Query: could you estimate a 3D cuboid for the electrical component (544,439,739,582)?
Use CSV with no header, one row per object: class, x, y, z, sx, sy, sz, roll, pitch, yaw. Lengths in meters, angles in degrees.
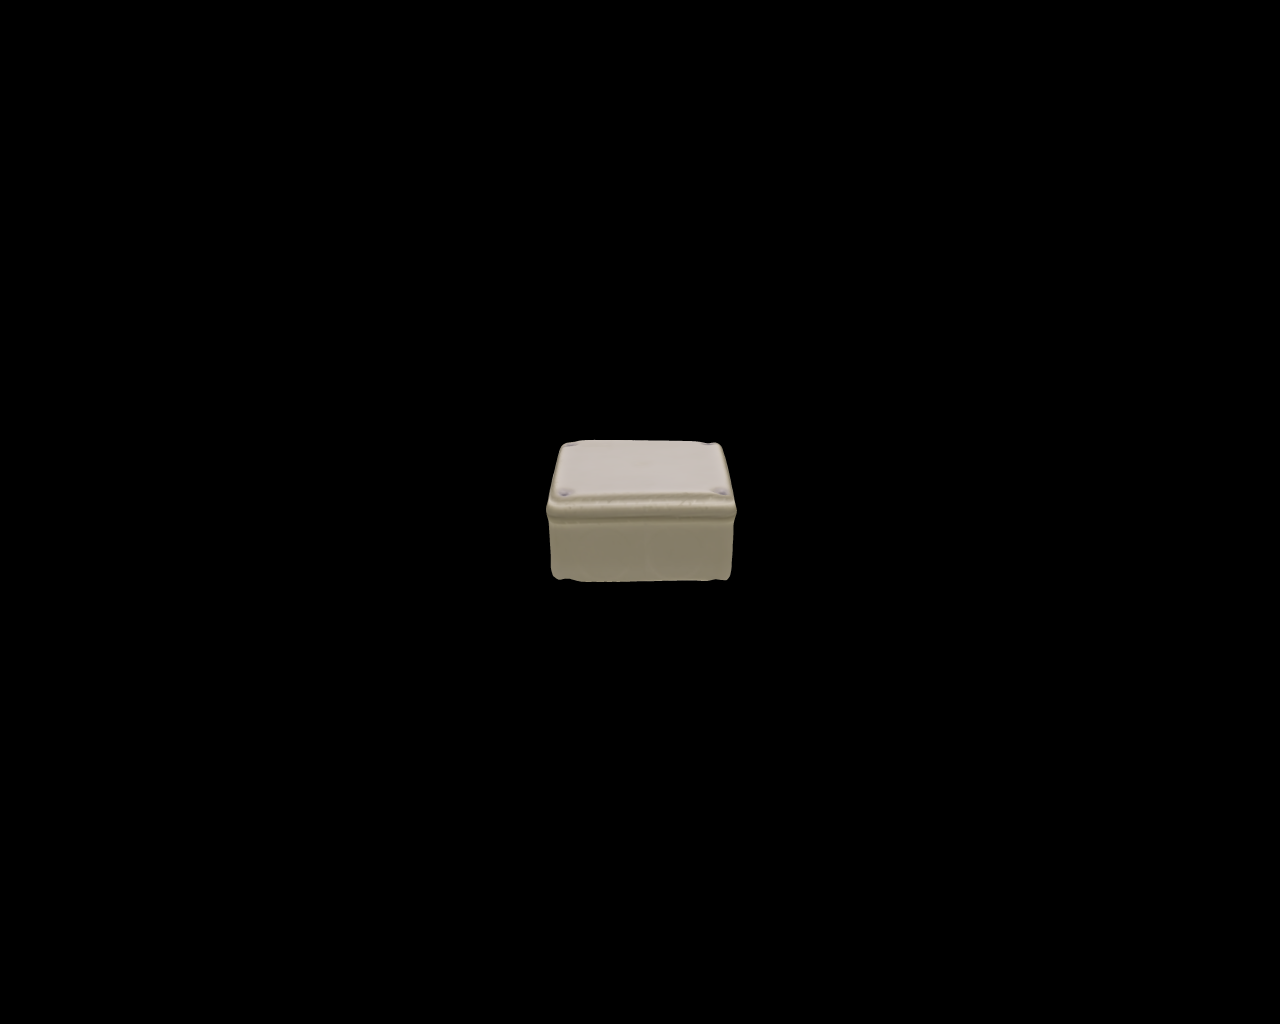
electrical component,0.001,-0.003,0.650,0.109,0.056,0.109,0,21,0
